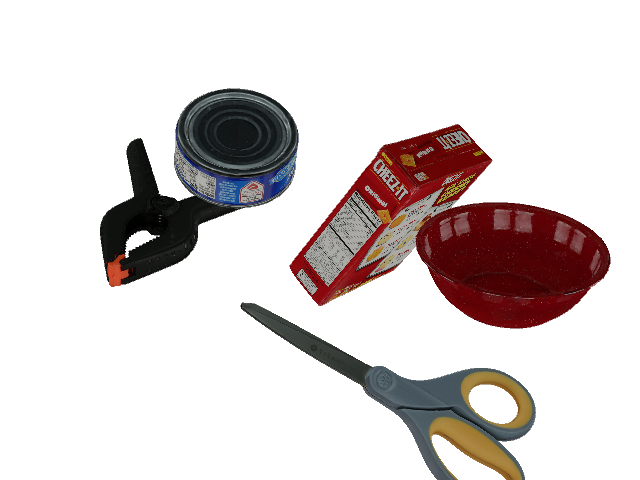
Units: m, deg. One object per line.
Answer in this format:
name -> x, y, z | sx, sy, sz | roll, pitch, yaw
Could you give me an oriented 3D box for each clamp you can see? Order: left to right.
clamp -> -0.163, -0.030, 1.056 | 0.165, 0.036, 0.209 | 20, 41, 18

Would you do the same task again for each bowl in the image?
bowl -> 0.159, 0.027, 0.904 | 0.162, 0.055, 0.162 | 1, 29, -1

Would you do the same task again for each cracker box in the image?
cracker box -> 0.079, -0.032, 1.248 | 0.163, 0.072, 0.214 | -22, -24, -49

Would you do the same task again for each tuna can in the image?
tuna can -> -0.058, -0.065, 0.739 | 0.086, 0.086, 0.034 | 0, -38, -9

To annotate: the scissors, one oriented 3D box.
scissors -> 0.053, 0.080, 0.655 | 0.096, 0.202, 0.016 | -44, -6, -34
